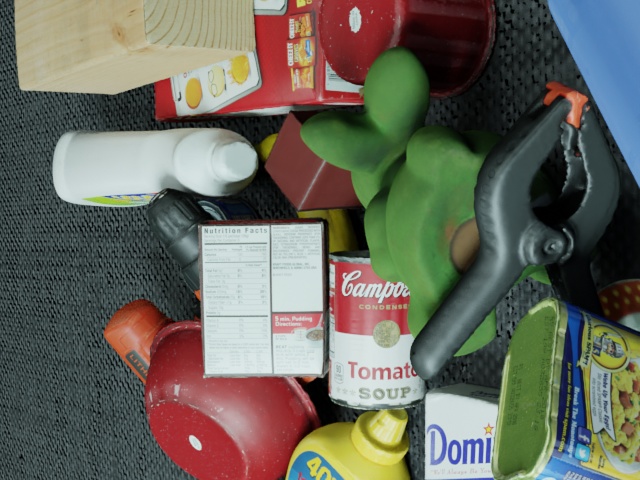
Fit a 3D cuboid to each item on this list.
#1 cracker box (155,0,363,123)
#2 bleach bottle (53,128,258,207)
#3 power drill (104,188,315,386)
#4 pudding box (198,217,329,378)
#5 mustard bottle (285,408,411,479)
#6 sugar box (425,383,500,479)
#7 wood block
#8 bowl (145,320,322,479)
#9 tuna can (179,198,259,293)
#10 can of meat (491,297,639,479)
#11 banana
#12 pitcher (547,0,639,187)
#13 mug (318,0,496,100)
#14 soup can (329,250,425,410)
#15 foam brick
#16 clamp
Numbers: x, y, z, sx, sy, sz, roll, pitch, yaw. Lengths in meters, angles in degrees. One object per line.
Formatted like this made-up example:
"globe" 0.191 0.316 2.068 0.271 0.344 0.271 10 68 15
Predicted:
"cracker box" -0.044 -0.177 0.813 0.214 0.071 0.164 2 93 50
"bleach bottle" -0.131 -0.062 0.873 0.251 0.102 0.068 3 90 58
"power drill" -0.101 0.059 0.857 0.184 0.057 0.188 51 141 -7
"pudding box" -0.039 0.041 0.756 0.090 0.039 0.113 0 92 5
"mustard bottle" 0.015 0.191 0.780 0.096 0.058 0.192 44 123 26
"sugar box" 0.111 0.185 0.680 0.094 0.048 0.176 2 95 49
"wood block" -0.147 -0.171 0.811 0.207 0.090 0.090 -4 89 51
"bowl" -0.080 0.140 0.829 0.162 0.055 0.162 20 135 22
"tuna can" -0.084 0.008 0.900 0.086 0.033 0.086 4 96 49
"can of meat" 0.138 0.088 0.532 0.058 0.084 0.102 131 156 -55
"banana" -0.002 -0.012 0.807 0.198 0.037 0.070 65 154 25
"pitcher" 0.204 -0.047 0.507 0.149 0.144 0.243 -39 60 30
"mug" 0.060 -0.146 0.687 0.117 0.081 0.093 -44 60 41
"soup can" 0.040 0.060 0.735 0.069 0.068 0.102 5 96 49
"foam brick" 0.011 -0.056 0.754 0.053 0.078 0.051 52 130 33
"clamp" 0.124 0.004 0.572 0.039 0.120 0.171 -129 52 -59
